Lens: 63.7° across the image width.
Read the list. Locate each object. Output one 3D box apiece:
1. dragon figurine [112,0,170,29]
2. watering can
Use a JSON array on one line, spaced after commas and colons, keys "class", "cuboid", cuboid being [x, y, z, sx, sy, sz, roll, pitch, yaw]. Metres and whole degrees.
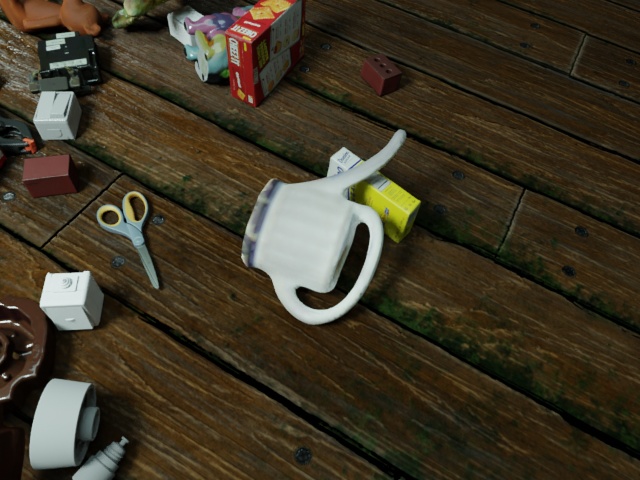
[{"class": "dragon figurine", "cuboid": [-0.373, -0.563, 1.175, 0.243, 0.120, 0.417, -29, 26, -1]}, {"class": "watering can", "cuboid": [0.003, -0.043, 0.845, 0.225, 0.103, 0.350, 18, 81, 9]}]
